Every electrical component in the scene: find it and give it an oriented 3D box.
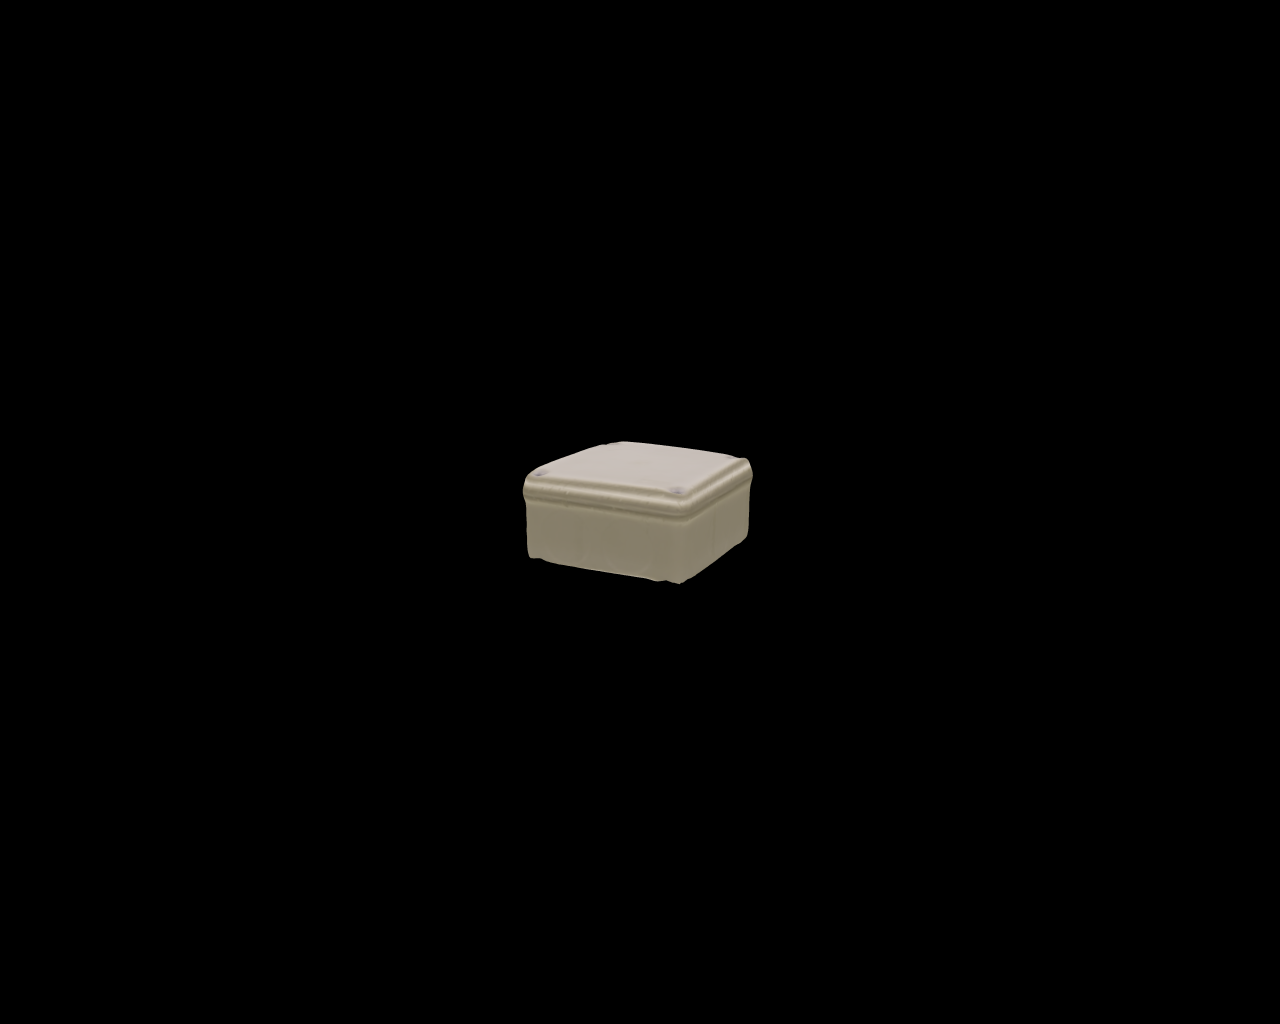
[{"bbox_3d":[0.001,-0.003,0.650,0.109,0.056,0.109,8,18,27],"label":"electrical component"}]
